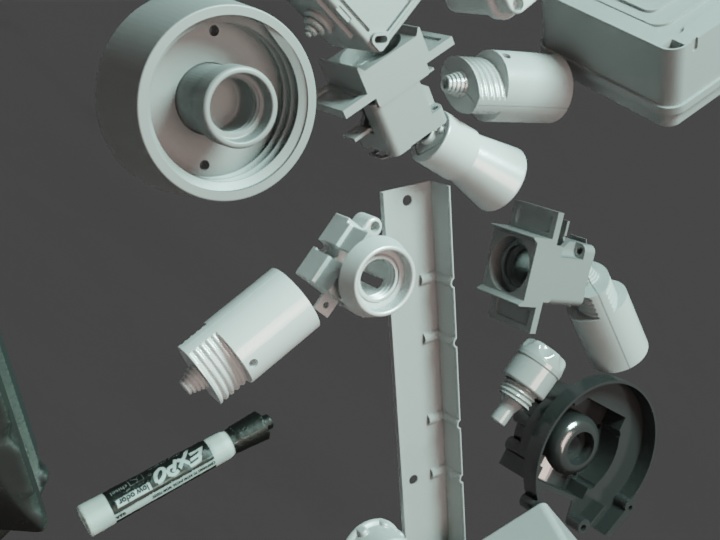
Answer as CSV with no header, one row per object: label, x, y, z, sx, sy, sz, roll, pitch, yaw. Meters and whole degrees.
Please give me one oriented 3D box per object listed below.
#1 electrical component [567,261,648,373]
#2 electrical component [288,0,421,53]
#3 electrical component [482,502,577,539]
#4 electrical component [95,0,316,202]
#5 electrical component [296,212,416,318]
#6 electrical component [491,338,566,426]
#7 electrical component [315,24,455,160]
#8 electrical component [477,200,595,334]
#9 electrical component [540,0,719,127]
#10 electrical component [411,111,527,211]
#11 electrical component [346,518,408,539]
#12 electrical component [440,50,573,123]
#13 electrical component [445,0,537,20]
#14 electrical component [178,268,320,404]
electrical component,0.168,0.028,0.751,0.043,0.043,0.081,-40,122,-17
electrical component,-0.004,-0.162,0.573,0.062,0.061,0.096,42,80,-34
electrical component,0.111,0.226,0.737,0.109,0.056,0.108,-34,134,6
electrical component,-0.074,-0.087,0.551,0.108,0.060,0.108,-10,109,-30
electrical component,0.000,0.000,0.627,0.048,0.055,0.066,38,82,-35
electrical component,0.111,0.079,0.736,0.035,0.035,0.061,41,83,-34
electrical component,0.015,-0.102,0.616,0.081,0.042,0.063,-37,125,-18
electrical component,0.119,-0.002,0.712,0.064,0.042,0.081,6,102,-35
electrical component,0.173,-0.145,0.657,0.078,0.113,0.057,-34,138,-20
electrical component,0.064,-0.069,0.658,0.065,0.044,0.044,27,89,-31
electrical component,0.020,0.192,0.693,0.048,0.062,0.048,-9,107,-31
electrical component,0.085,-0.112,0.656,0.081,0.043,0.043,-3,106,-31
electrical component,0.074,-0.208,0.611,0.078,0.057,0.113,-41,122,-16
electrical component,-0.067,0.040,0.604,0.081,0.043,0.043,-40,122,-17
